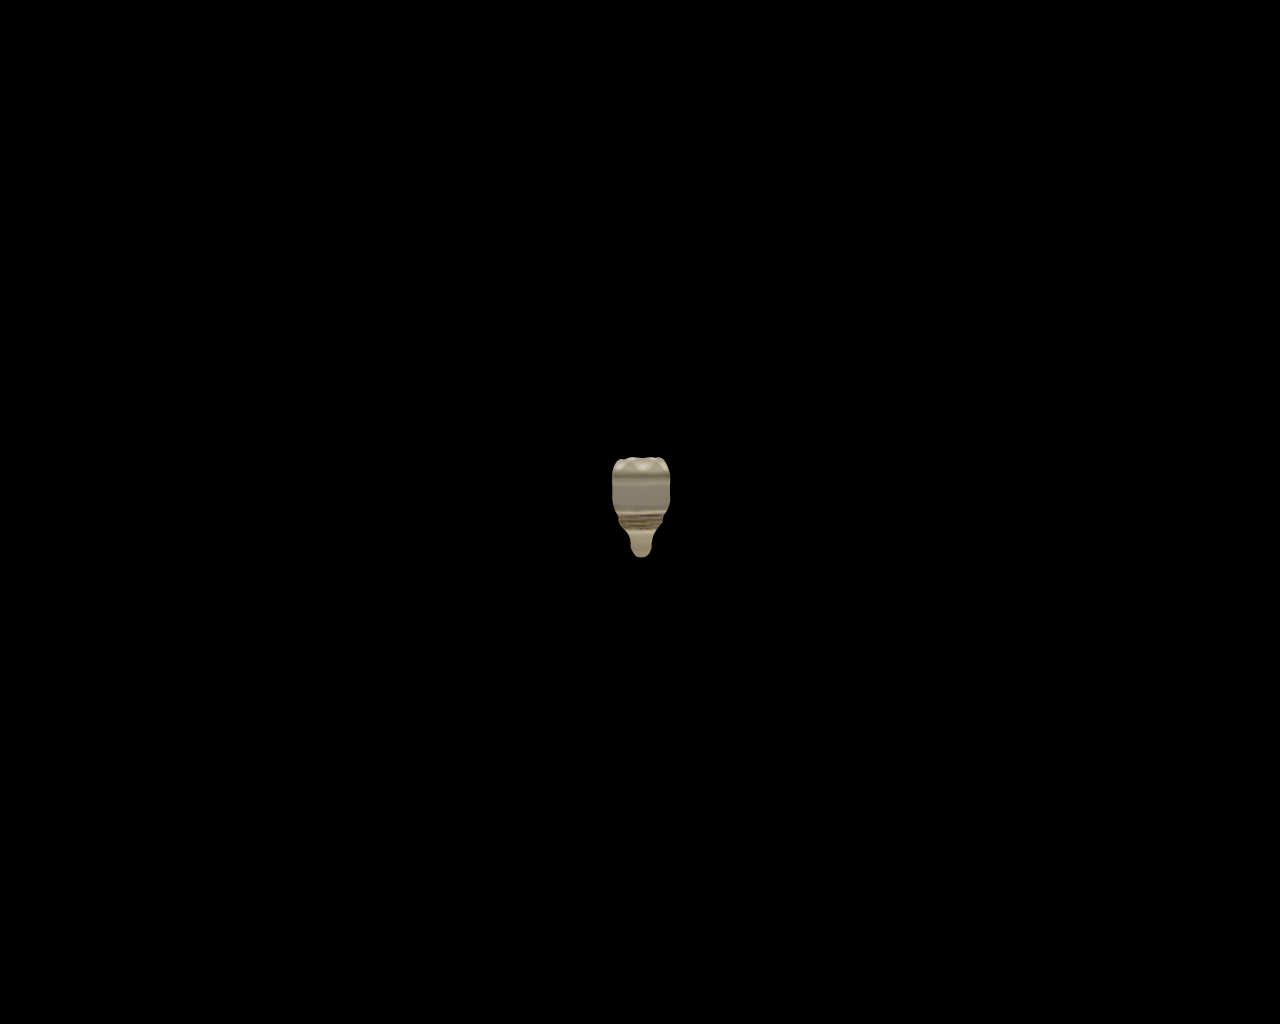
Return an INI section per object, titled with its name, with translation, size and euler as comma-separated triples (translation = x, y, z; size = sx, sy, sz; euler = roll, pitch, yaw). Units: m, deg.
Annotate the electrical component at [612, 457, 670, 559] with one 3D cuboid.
[electrical component]
translation = 0.001, -0.003, 0.650
size = 0.035, 0.061, 0.035
euler = 0, 2, 0
